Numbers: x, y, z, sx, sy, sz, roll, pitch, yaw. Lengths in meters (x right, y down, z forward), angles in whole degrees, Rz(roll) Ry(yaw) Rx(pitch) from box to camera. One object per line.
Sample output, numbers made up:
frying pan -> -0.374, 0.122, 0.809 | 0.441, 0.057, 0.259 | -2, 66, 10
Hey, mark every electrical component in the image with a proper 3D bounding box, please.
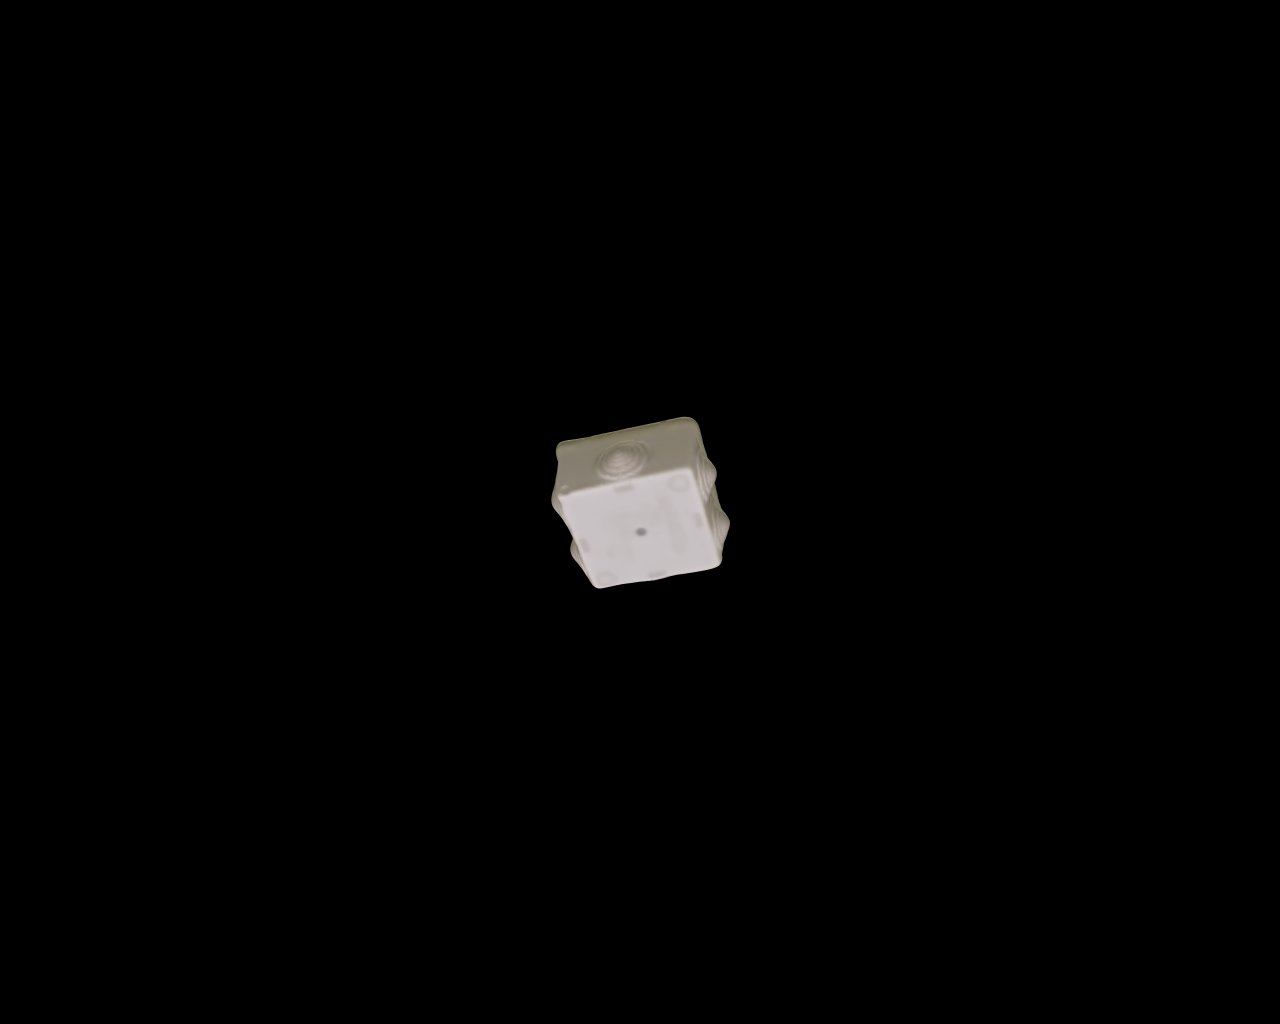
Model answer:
electrical component -> 0.001, -0.003, 0.650 | 0.100, 0.099, 0.048 | -11, 39, 9
